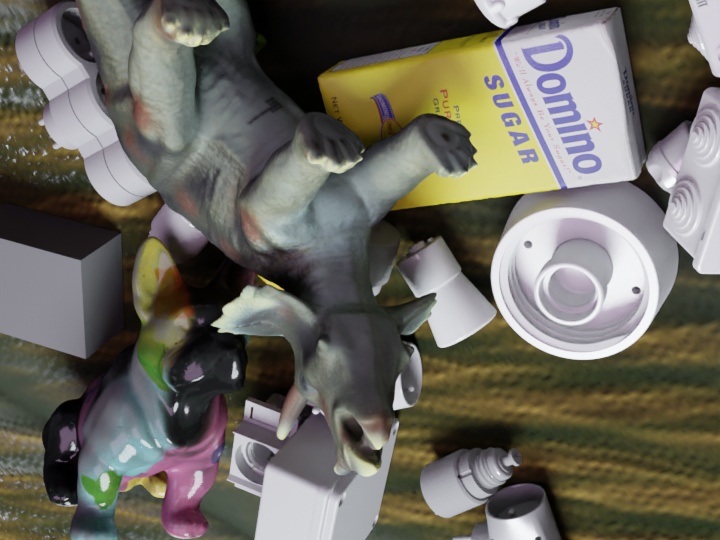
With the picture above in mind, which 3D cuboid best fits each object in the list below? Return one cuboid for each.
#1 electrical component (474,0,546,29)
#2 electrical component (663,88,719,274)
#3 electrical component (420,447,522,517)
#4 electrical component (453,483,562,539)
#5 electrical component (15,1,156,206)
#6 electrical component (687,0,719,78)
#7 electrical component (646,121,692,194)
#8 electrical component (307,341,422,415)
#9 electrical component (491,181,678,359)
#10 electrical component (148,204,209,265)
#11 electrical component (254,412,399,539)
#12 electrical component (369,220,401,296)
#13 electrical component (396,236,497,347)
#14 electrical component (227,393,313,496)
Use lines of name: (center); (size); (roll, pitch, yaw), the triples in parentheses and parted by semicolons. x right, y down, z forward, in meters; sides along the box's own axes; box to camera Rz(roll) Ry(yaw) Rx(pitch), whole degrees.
electrical component: (0.091, -0.165, 0.587); (0.062, 0.048, 0.048); (-25, 102, 25)
electrical component: (0.216, -0.047, 0.564); (0.100, 0.048, 0.099); (0, 120, -15)
electrical component: (0.078, 0.143, 0.745); (0.078, 0.040, 0.040); (-32, 99, 33)
electrical component: (0.104, 0.195, 0.758); (0.079, 0.043, 0.077); (-11, 109, 29)
electrical component: (-0.191, -0.106, 0.737); (0.074, 0.052, 0.138); (-21, 104, 31)
electrical component: (0.208, -0.152, 0.537); (0.100, 0.048, 0.099); (-15, 107, 29)
electrical component: (0.190, -0.070, 0.594); (0.035, 0.035, 0.061); (45, 122, -2)
electrical component: (-0.007, 0.078, 0.727); (0.077, 0.079, 0.043); (-2, 109, 23)
electrical component: (0.130, 0.002, 0.641); (0.108, 0.060, 0.108); (10, 118, 20)
electrical component: (-0.129, -0.024, 0.756); (0.040, 0.040, 0.078); (43, 123, -1)
electrical component: (-0.025, 0.159, 0.760); (0.056, 0.109, 0.108); (20, 121, 17)
electrical component: (0.000, 0.000, 0.710); (0.040, 0.040, 0.078); (23, 121, 12)
electrical component: (0.053, 0.011, 0.693); (0.044, 0.044, 0.065); (-29, 95, 32)
electrical component: (-0.062, 0.126, 0.786); (0.042, 0.064, 0.081); (20, 121, 15)
